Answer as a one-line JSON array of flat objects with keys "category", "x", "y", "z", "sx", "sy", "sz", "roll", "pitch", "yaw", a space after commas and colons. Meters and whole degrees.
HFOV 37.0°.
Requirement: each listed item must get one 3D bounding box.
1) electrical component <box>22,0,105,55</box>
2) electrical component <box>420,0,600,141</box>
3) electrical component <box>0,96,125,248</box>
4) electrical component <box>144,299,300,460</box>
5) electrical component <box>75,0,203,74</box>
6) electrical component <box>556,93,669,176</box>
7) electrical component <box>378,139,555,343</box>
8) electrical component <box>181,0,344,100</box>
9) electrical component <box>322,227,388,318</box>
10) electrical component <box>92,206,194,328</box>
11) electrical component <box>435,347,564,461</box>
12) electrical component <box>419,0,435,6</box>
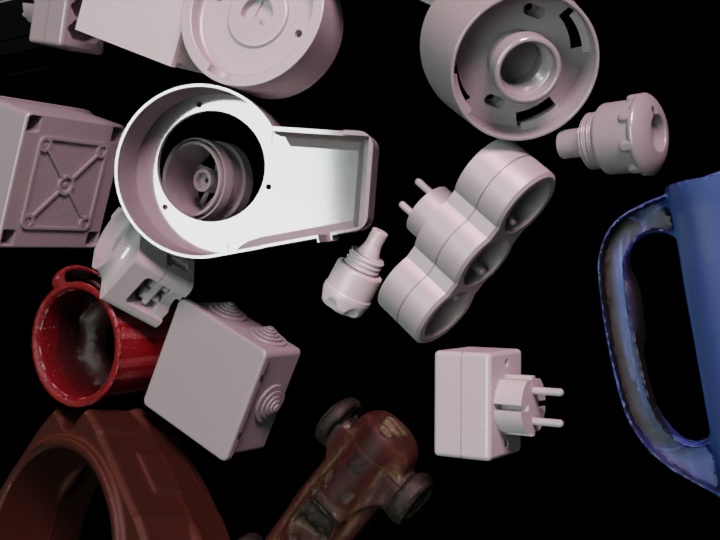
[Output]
[{"category": "electrical component", "x": -0.250, "y": -0.216, "z": 0.884, "sx": 0.077, "sy": 0.047, "sz": 0.065, "roll": 14, "pitch": 97, "yaw": 31}, {"category": "electrical component", "x": 0.091, "y": -0.129, "z": 0.646, "sx": 0.099, "sy": 0.099, "sz": 0.064, "roll": -58, "pitch": 22, "yaw": 19}, {"category": "electrical component", "x": -0.251, "y": -0.075, "z": 0.849, "sx": 0.056, "sy": 0.109, "sz": 0.108, "roll": 22, "pitch": 101, "yaw": 28}, {"category": "electrical component", "x": -0.100, "y": 0.078, "z": 0.787, "sx": 0.100, "sy": 0.048, "sz": 0.099, "roll": 29, "pitch": 105, "yaw": 29}, {"category": "electrical component", "x": -0.131, "y": -0.250, "z": 0.801, "sx": 0.105, "sy": 0.060, "sz": 0.186, "roll": 25, "pitch": 103, "yaw": 30}, {"category": "electrical component", "x": 0.147, "y": -0.077, "z": 0.634, "sx": 0.062, "sy": 0.048, "sz": 0.048, "roll": -3, "pitch": 88, "yaw": 39}, {"category": "electrical component", "x": 0.055, "y": -0.028, "z": 0.687, "sx": 0.074, "sy": 0.052, "sz": 0.138, "roll": 45, "pitch": 112, "yaw": 24}, {"category": "electrical component", "x": -0.063, "y": -0.172, "z": 0.754, "sx": 0.108, "sy": 0.060, "sz": 0.108, "roll": -3, "pitch": 81, "yaw": 21}, {"category": "electrical component", "x": 0.000, "y": 0.000, "z": 0.733, "sx": 0.035, "sy": 0.035, "sz": 0.061, "roll": 35, "pitch": 105, "yaw": 28}, {"category": "electrical component", "x": -0.160, "y": -0.012, "z": 0.796, "sx": 0.050, "sy": 0.056, "sz": 0.089, "roll": -44, "pitch": 31, "yaw": 24}, {"category": "electrical component", "x": 0.090, "y": 0.083, "z": 0.667, "sx": 0.077, "sy": 0.047, "sz": 0.065, "roll": 0, "pitch": 90, "yaw": 33}, {"category": "electrical component", "x": 0.046, "y": -0.232, "z": 0.691, "sx": 0.109, "sy": 0.056, "sz": 0.108, "roll": 33, "pitch": 107, "yaw": 28}]
